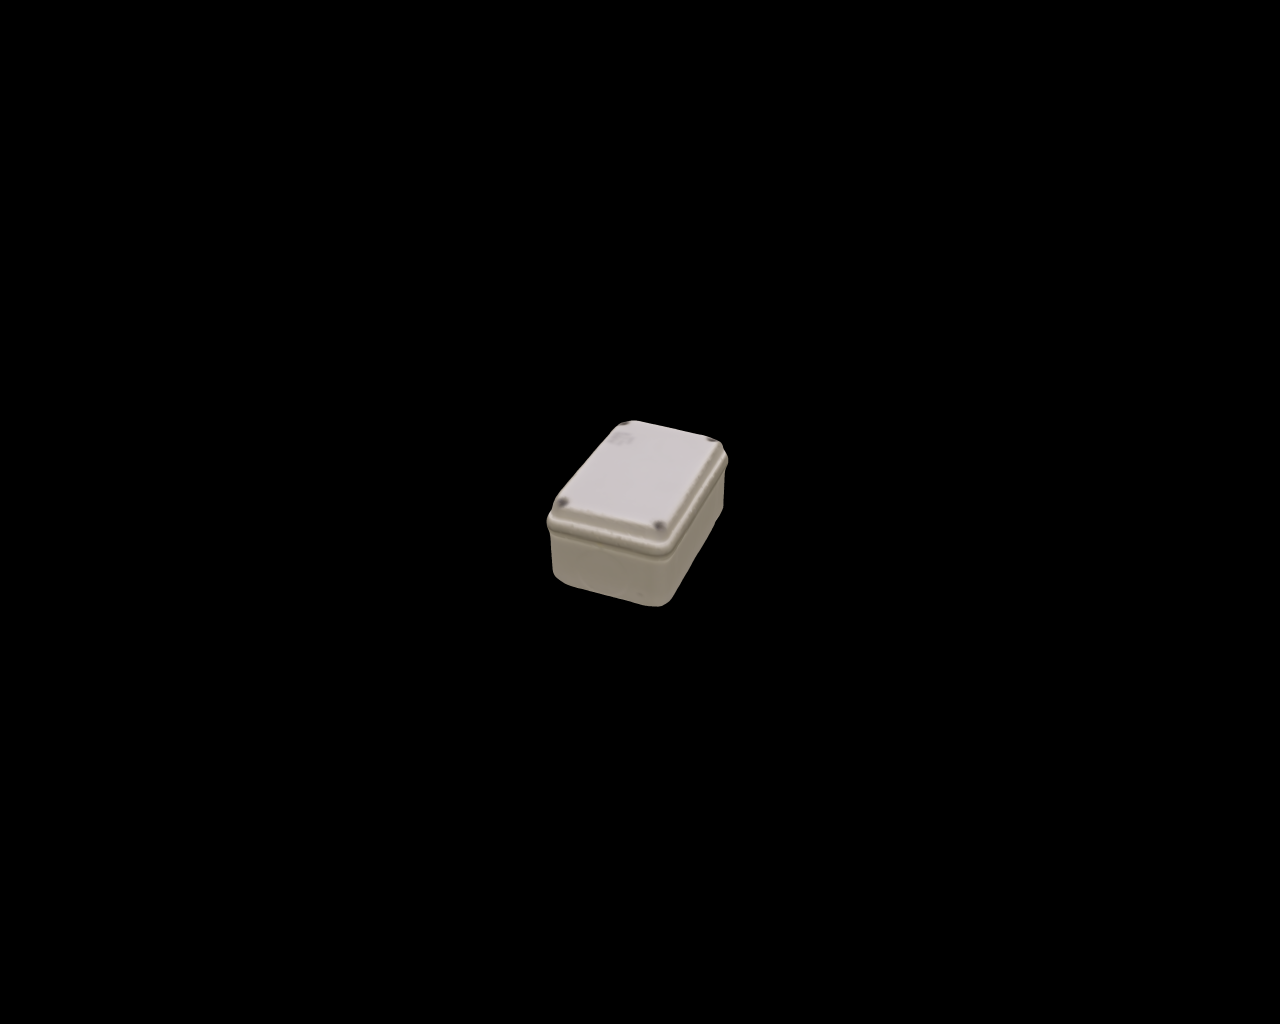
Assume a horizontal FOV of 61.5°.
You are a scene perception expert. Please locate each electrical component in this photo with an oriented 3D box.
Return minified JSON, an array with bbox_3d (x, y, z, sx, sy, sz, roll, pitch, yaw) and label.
[{"bbox_3d":[0.001,-0.003,0.650,0.078,0.057,0.113,13,38,18],"label":"electrical component"}]
